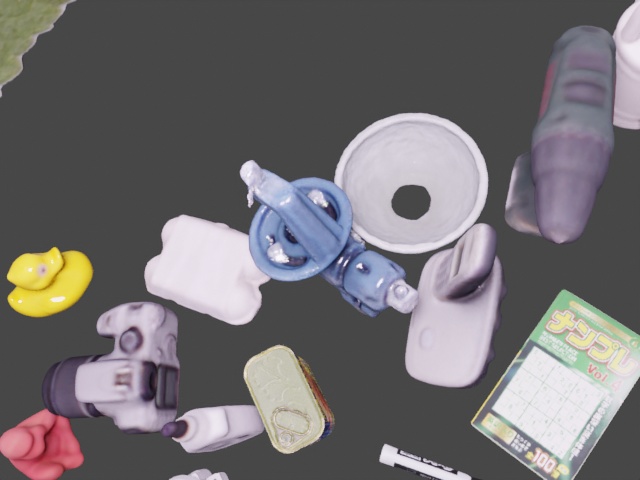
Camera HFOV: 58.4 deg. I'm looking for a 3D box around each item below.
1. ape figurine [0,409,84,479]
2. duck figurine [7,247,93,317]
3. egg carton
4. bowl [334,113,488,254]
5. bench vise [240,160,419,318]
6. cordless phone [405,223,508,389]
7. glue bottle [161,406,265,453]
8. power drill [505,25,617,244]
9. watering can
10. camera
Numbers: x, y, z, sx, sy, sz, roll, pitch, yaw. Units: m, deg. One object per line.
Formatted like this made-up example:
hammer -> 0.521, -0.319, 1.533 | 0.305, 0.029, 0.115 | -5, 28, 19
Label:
ape figurine -> -0.317, 0.228, 0.637 | 0.076, 0.092, 0.078 | 8, 75, 13
duck figurine -> -0.344, 0.047, 0.702 | 0.104, 0.086, 0.077 | -36, 70, -2
egg carton -> -0.128, 0.033, 0.674 | 0.150, 0.069, 0.107 | 17, 77, 15
bowl -> 0.104, -0.056, 0.656 | 0.167, 0.075, 0.167 | -3, 72, 10
bench vise -> 0.009, -0.009, 0.582 | 0.207, 0.220, 0.121 | 15, 76, 15
cordless phone -> 0.133, 0.066, 0.554 | 0.094, 0.185, 0.148 | 8, 75, 13
glue bottle -> -0.113, 0.187, 0.568 | 0.078, 0.173, 0.037 | -20, 70, 4
power drill -> 0.237, -0.078, 0.567 | 0.075, 0.209, 0.230 | 11, 75, 14
watering can -> 0.353, -0.211, 0.594 | 0.101, 0.194, 0.172 | -23, 70, 3
camera -> -0.238, 0.145, 0.643 | 0.136, 0.101, 0.143 | -6, 72, 9
